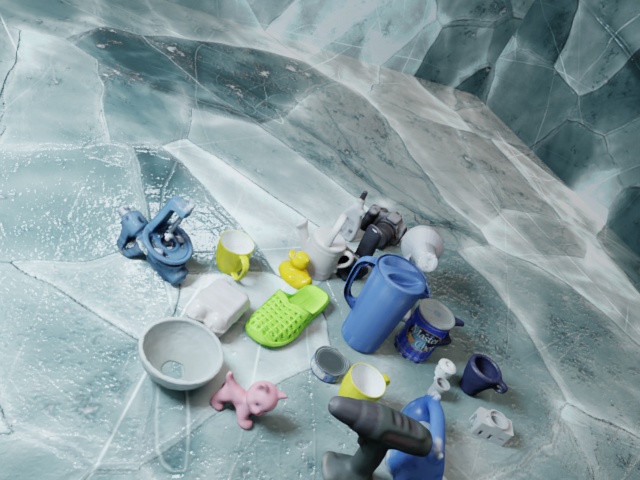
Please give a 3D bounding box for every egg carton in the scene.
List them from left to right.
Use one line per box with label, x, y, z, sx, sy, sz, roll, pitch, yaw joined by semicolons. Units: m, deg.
egg carton;-0.227;0.151;1.284;0.107;0.069;0.150;33;33;6

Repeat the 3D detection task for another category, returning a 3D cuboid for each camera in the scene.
camera;0.198;-0.043;1.835;0.143;0.100;0.137;35;34;9

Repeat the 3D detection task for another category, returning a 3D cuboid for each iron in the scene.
iron;0.224;0.403;1.217;0.119;0.141;0.258;25;33;-5

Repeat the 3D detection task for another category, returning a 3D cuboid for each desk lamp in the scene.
desk lamp;0.265;0.084;1.610;0.118;0.213;0.203;26;33;-4

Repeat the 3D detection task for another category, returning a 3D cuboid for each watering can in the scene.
watering can;0.014;0.007;1.545;0.173;0.194;0.101;18;34;-15

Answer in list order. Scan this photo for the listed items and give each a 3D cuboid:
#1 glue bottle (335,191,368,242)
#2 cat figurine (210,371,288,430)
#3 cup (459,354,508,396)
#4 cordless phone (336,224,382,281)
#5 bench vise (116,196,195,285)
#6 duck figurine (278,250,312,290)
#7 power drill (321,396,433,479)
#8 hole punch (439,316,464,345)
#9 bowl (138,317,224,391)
glue bottle;0.104;-0.080;1.747;0.078;0.173;0.037;34;33;8
cat figurine;-0.134;0.300;1.110;0.127;0.117;0.067;31;33;4
cup;0.410;0.361;1.455;0.117;0.095;0.092;43;35;20
cordless phone;0.097;0.010;1.611;0.147;0.185;0.094;42;35;19
bench vise;-0.367;-0.024;1.278;0.207;0.219;0.121;26;33;-5
duck figurine;-0.054;0.072;1.506;0.078;0.086;0.104;-16;54;-47
power drill;0.085;0.384;1.077;0.230;0.208;0.075;17;35;-18
hole punch;0.323;0.226;1.576;0.109;0.091;0.101;3;41;-34
bowl;-0.278;0.236;1.128;0.168;0.074;0.167;20;34;-14
